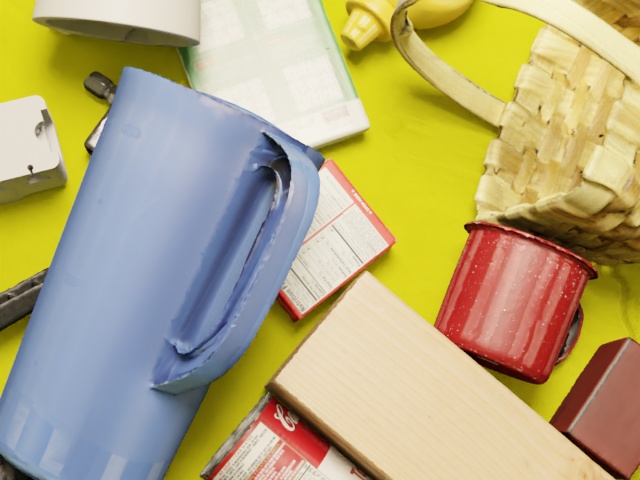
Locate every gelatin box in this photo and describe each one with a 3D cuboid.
[{"bbox_3d":[-0.005,0.001,0.720,0.089,0.030,0.073,-38,87,-11],"label":"gelatin box"}]

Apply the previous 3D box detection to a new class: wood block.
[{"bbox_3d":[0.073,0.123,0.675,0.206,0.090,0.090,40,78,1],"label":"wood block"}]

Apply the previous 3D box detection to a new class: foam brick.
[{"bbox_3d":[0.196,0.112,0.710,0.051,0.053,0.078,36,79,1],"label":"foam brick"}]

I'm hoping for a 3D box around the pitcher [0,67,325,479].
[{"bbox_3d":[-0.096,0.031,0.634,0.145,0.149,0.243,23,89,3],"label":"pitcher"}]

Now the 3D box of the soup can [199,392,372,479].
[{"bbox_3d":[-0.016,0.154,0.671,0.102,0.068,0.068,40,78,1],"label":"soup can"}]

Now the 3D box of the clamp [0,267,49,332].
[{"bbox_3d":[-0.239,0.063,0.666,0.120,0.039,0.171,21,97,-16],"label":"clamp"}]

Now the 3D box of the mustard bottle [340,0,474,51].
[{"bbox_3d":[0.079,-0.208,0.754,0.096,0.058,0.191,39,78,2],"label":"mustard bottle"}]

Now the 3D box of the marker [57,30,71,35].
[{"bbox_3d":[-0.152,-0.198,0.747,0.020,0.020,0.121,29,78,0],"label":"marker"}]

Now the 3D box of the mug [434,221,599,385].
[{"bbox_3d":[0.132,0.047,0.704,0.117,0.093,0.081,28,81,-38],"label":"mug"}]

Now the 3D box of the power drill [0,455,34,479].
[{"bbox_3d":[-0.250,0.217,0.623,0.187,0.057,0.184,-3,73,-18],"label":"power drill"}]
